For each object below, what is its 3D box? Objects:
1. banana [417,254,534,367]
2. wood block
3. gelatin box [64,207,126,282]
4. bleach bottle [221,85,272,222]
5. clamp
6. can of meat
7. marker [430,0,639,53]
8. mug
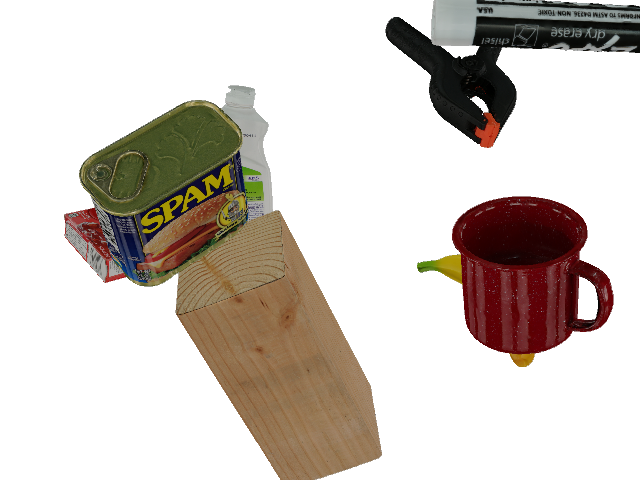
[{"bbox_3d":[0.180,0.063,1.115,0.069,0.037,0.198,-35,38,-8],"label":"banana"},{"bbox_3d":[-0.031,0.093,0.866,0.090,0.206,0.091,-20,34,10],"label":"wood block"},{"bbox_3d":[-0.190,-0.002,1.005,0.073,0.030,0.089,-15,39,-34],"label":"gelatin box"},{"bbox_3d":[-0.092,-0.044,1.181,0.102,0.251,0.068,-3,19,-31],"label":"bleach bottle"},{"bbox_3d":[0.124,-0.155,0.985,0.120,0.171,0.039,-1,-44,-1],"label":"clamp"},{"bbox_3d":[-0.097,-0.028,0.693,0.102,0.057,0.084,-33,-31,-20],"label":"can of meat"},{"bbox_3d":[0.103,-0.081,0.403,0.121,0.020,0.020,3,0,2],"label":"marker"},{"bbox_3d":[0.152,0.030,0.755,0.117,0.081,0.093,17,41,34],"label":"mug"}]
